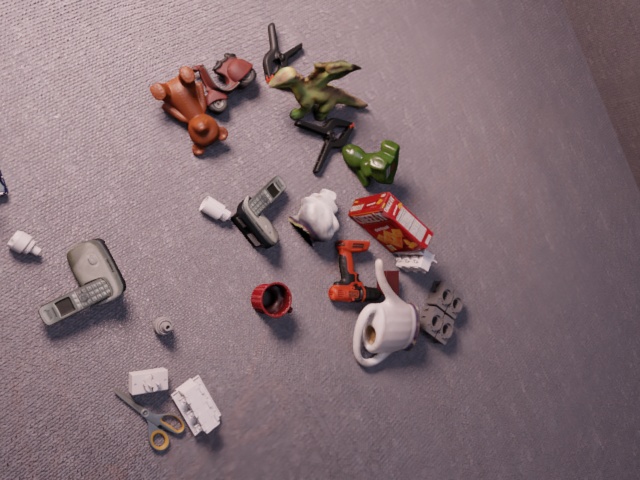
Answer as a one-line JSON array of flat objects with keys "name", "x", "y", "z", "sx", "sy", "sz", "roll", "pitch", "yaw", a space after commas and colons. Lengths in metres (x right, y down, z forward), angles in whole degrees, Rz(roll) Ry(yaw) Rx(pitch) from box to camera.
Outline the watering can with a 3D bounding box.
[{"name": "watering can", "x": 0.211, "y": 0.226, "z": 1.562, "sx": 0.224, "sy": 0.105, "sz": 0.344, "roll": 5, "pitch": 104, "yaw": -33}]

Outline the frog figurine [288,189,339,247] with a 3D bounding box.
[{"name": "frog figurine", "x": 0.005, "y": -0.075, "z": 1.485, "sx": 0.137, "sy": 0.121, "sz": 0.161, "roll": 43, "pitch": 75, "yaw": 0}]

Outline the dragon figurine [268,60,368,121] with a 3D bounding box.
[{"name": "dragon figurine", "x": 0.027, "y": -0.436, "z": 1.470, "sx": 0.412, "sy": 0.241, "sz": 0.122, "roll": -8, "pitch": 86, "yaw": -31}]
